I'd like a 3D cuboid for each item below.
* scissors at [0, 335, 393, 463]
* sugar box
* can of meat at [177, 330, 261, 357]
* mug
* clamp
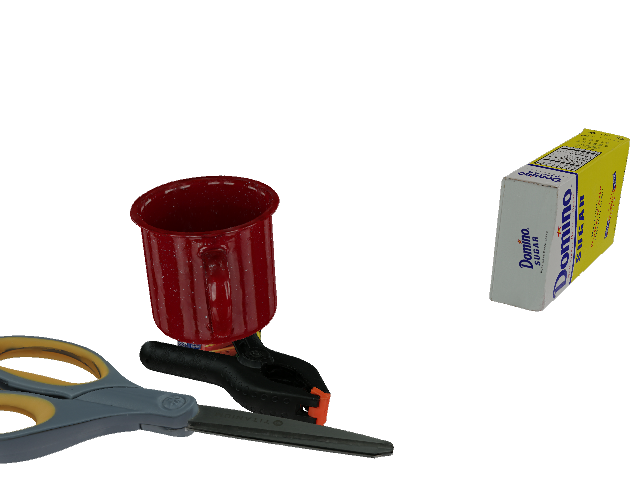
[{"bbox_3d":[-0.079,0.081,0.454,0.202,0.016,0.096,14,28,25],"label":"scissors"},{"bbox_3d":[0.180,-0.019,0.788,0.048,0.093,0.176,13,23,25],"label":"sugar box"},{"bbox_3d":[-0.115,0.097,1.218,0.101,0.084,0.058,-10,19,-35],"label":"can of meat"},{"bbox_3d":[-0.067,0.018,0.671,0.093,0.081,0.117,-8,26,-11],"label":"mug"},{"bbox_3d":[-0.056,0.107,0.917,0.172,0.039,0.120,21,31,25],"label":"clamp"}]
